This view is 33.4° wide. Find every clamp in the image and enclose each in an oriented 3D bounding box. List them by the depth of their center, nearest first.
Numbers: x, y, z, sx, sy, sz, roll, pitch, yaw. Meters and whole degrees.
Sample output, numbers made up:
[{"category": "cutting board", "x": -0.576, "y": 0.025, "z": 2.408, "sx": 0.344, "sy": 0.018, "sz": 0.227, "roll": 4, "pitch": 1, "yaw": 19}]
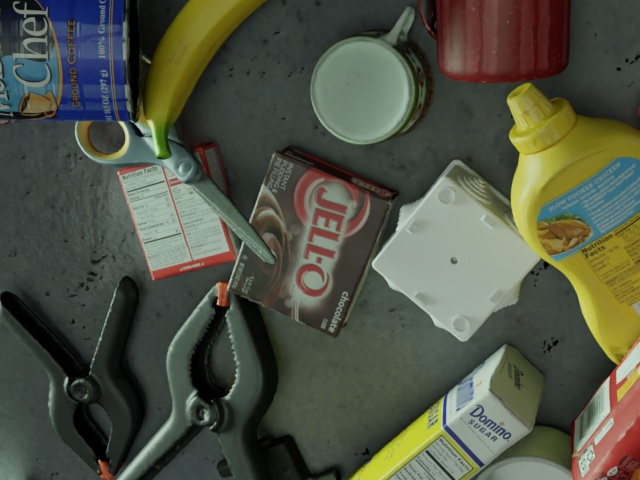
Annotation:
[{"category": "clamp", "x": -0.089, "y": 0.133, "z": 0.818, "sx": 0.165, "sy": 0.036, "sz": 0.210, "roll": 5, "pitch": 97, "yaw": 27}, {"category": "clamp", "x": -0.196, "y": 0.109, "z": 0.856, "sx": 0.120, "sy": 0.039, "sz": 0.171, "roll": 3, "pitch": 105, "yaw": 18}]

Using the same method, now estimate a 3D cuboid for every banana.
[{"category": "banana", "x": -0.064, "y": -0.148, "z": 0.731, "sx": 0.070, "sy": 0.037, "sz": 0.198, "roll": 41, "pitch": 98, "yaw": 22}]

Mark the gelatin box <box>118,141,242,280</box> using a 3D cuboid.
[{"category": "gelatin box", "x": -0.101, "y": -0.021, "z": 0.793, "sx": 0.073, "sy": 0.030, "sz": 0.089, "roll": -14, "pitch": 97, "yaw": 22}]

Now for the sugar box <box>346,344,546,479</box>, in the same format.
[{"category": "sugar box", "x": 0.077, "y": 0.151, "z": 0.747, "sx": 0.048, "sy": 0.093, "sz": 0.176, "roll": 44, "pitch": 112, "yaw": 3}]

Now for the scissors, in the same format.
[{"category": "scissors", "x": -0.112, "y": -0.045, "z": 0.761, "sx": 0.096, "sy": 0.016, "sz": 0.202, "roll": -33, "pitch": 72, "yaw": 17}]

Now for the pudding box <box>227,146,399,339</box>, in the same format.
[{"category": "pudding box", "x": -0.005, "y": 0.001, "z": 0.762, "sx": 0.090, "sy": 0.039, "sz": 0.114, "roll": 24, "pitch": 111, "yaw": 11}]

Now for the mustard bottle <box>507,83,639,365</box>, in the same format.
[{"category": "mustard bottle", "x": 0.174, "y": -0.017, "z": 0.660, "sx": 0.096, "sy": 0.058, "sz": 0.191, "roll": -34, "pitch": 108, "yaw": 15}]

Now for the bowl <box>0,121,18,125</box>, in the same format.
[{"category": "bowl", "x": -0.264, "y": -0.162, "z": 0.797, "sx": 0.162, "sy": 0.055, "sz": 0.162, "roll": 5, "pitch": 106, "yaw": 18}]

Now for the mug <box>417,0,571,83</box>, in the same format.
[{"category": "mug", "x": 0.105, "y": -0.146, "z": 0.666, "sx": 0.117, "sy": 0.093, "sz": 0.081, "roll": 17, "pitch": 118, "yaw": 46}]

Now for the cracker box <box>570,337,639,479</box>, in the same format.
[{"category": "cracker box", "x": 0.284, "y": 0.121, "z": 0.638, "sx": 0.213, "sy": 0.072, "sz": 0.164, "roll": 24, "pitch": 125, "yaw": -4}]

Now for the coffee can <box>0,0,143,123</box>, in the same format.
[{"category": "coffee can", "x": -0.193, "y": -0.130, "z": 0.713, "sx": 0.140, "sy": 0.103, "sz": 0.103, "roll": 0, "pitch": 106, "yaw": -4}]
